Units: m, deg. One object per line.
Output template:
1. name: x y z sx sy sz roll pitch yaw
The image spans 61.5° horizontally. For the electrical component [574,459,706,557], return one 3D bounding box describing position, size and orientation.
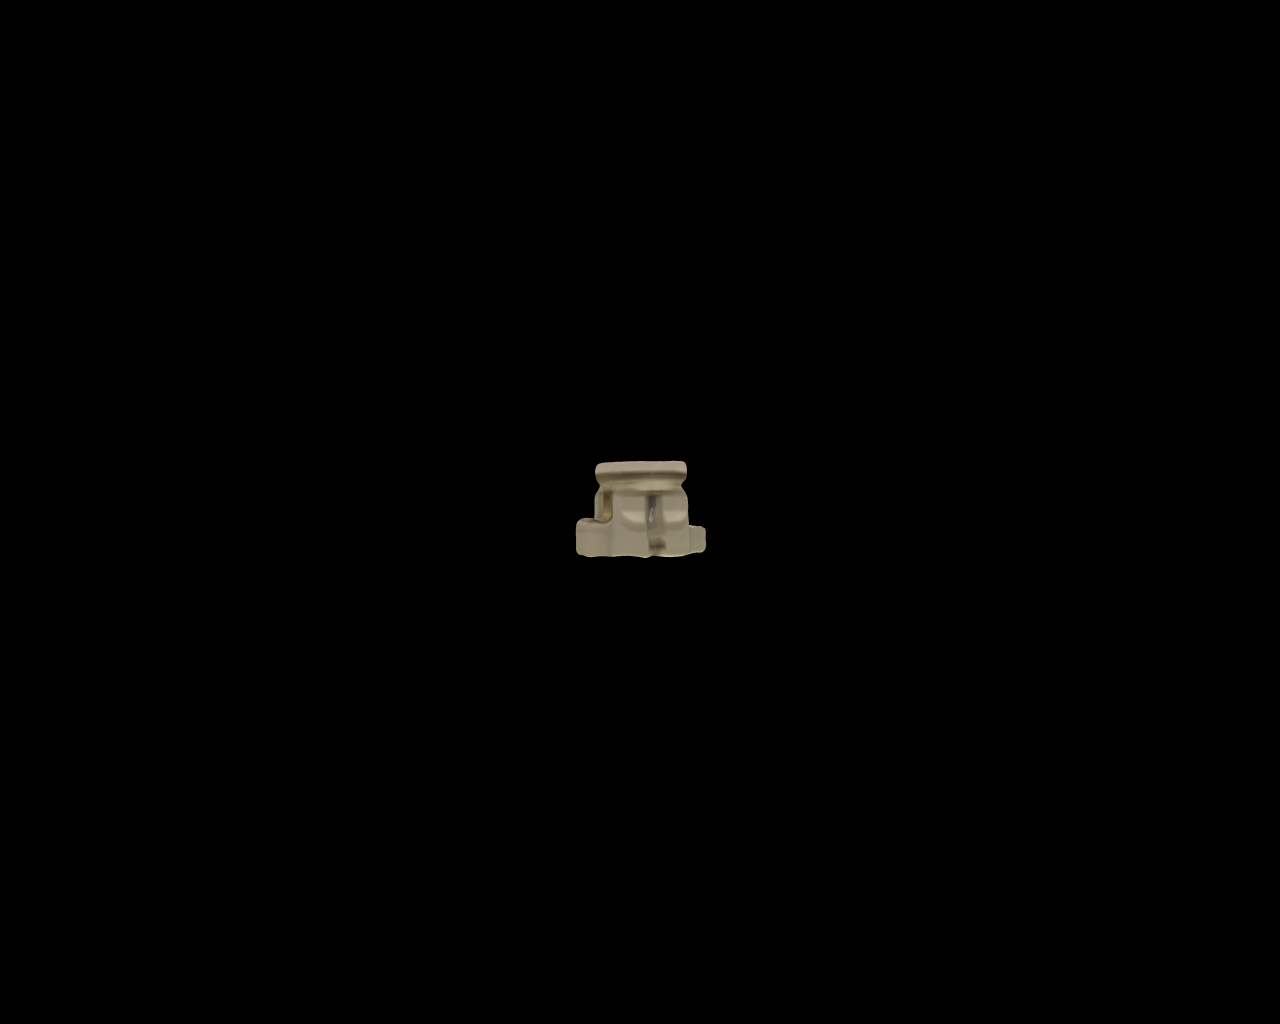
1. electrical component: 0.001 -0.003 0.650 0.078 0.057 0.058 0 0 -21
